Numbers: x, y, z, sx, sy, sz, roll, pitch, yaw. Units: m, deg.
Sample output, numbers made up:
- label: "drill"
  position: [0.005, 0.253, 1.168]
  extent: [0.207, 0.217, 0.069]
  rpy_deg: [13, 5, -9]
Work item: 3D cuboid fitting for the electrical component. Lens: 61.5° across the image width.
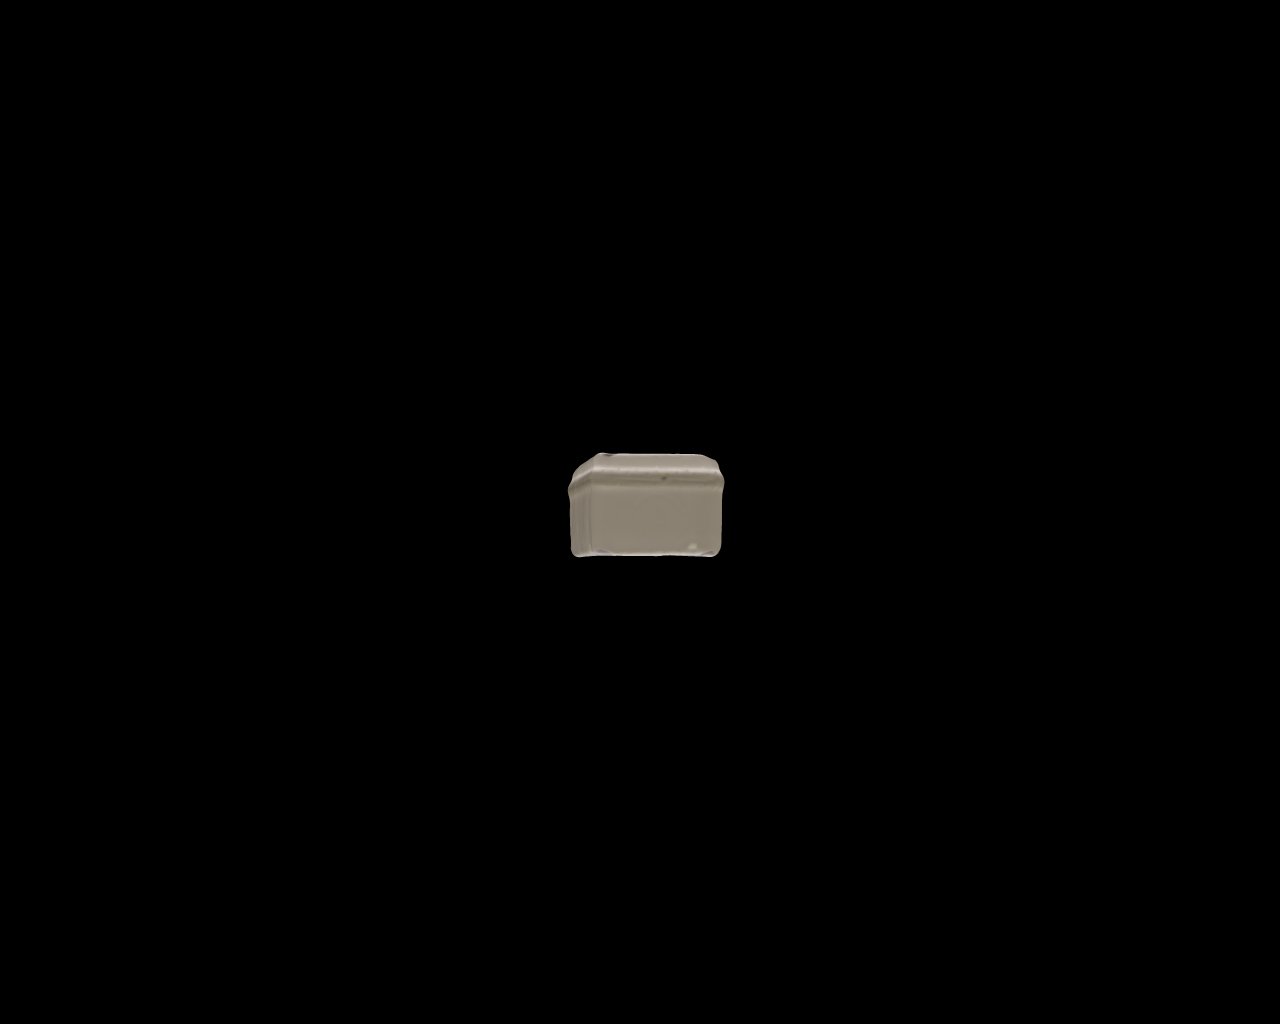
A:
- label: "electrical component"
  position: [0.001, -0.003, 0.650]
  extent: [0.078, 0.057, 0.113]
  rpy_deg: [0, -2, -11]
